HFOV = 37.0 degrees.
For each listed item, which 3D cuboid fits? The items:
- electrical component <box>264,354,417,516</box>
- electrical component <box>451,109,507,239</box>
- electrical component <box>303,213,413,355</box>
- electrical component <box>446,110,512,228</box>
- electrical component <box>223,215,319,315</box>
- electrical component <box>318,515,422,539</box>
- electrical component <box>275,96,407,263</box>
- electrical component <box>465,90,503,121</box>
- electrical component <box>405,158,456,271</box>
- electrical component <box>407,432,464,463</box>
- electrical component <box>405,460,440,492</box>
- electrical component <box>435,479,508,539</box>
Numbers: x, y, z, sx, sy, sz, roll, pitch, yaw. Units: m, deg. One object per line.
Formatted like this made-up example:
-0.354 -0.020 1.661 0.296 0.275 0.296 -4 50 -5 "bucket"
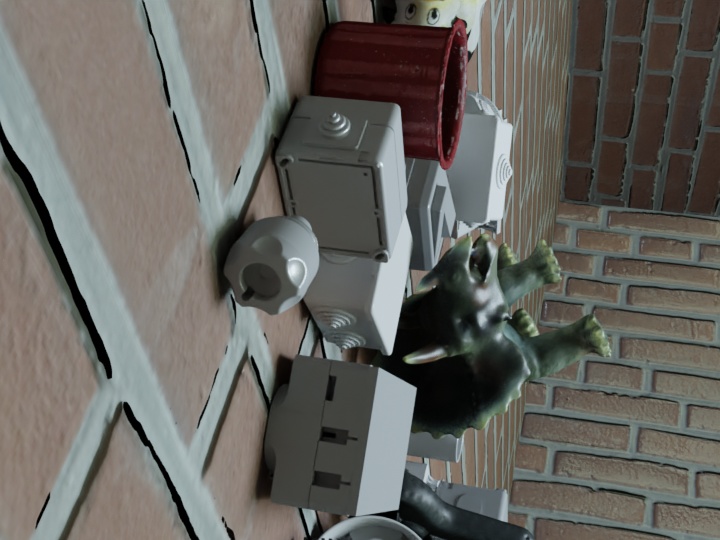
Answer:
-0.010 0.110 0.707 0.150 0.062 0.089 43 55 -74 "electrical component"
0.099 -0.097 1.049 0.063 0.079 0.121 -29 131 -38 "electrical component"
0.000 0.000 0.722 0.099 0.048 0.099 68 31 -65 "electrical component"
0.079 -0.087 0.910 0.048 0.100 0.099 -4 101 -64 "electrical component"
-0.041 -0.008 0.552 0.062 0.043 0.043 -62 156 -59 "electrical component"
0.009 0.234 0.792 0.064 0.099 0.099 83 18 -66 "electrical component"
-0.008 -0.060 0.625 0.096 0.062 0.061 82 19 -48 "electrical component"
0.086 -0.122 0.964 0.051 0.080 0.080 -14 110 -71 "electrical component"
0.039 -0.052 0.834 0.096 0.061 0.061 80 21 -51 "electrical component"
0.057 0.141 0.980 0.079 0.077 0.043 -46 141 -70 "electrical component"
0.038 0.265 1.002 0.186 0.060 0.105 80 21 -51 "electrical component"
0.099 0.240 0.971 0.096 0.062 0.061 79 22 -53 "electrical component"
